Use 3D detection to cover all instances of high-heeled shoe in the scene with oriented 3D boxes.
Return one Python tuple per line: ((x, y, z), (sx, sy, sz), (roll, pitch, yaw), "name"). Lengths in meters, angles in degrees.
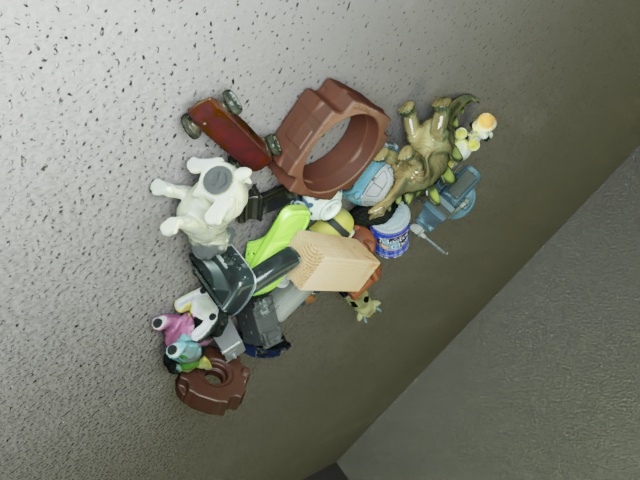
((0.164, -0.125, 1.290), (0.249, 0.145, 0.086), (-15, 141, 13), "high-heeled shoe")

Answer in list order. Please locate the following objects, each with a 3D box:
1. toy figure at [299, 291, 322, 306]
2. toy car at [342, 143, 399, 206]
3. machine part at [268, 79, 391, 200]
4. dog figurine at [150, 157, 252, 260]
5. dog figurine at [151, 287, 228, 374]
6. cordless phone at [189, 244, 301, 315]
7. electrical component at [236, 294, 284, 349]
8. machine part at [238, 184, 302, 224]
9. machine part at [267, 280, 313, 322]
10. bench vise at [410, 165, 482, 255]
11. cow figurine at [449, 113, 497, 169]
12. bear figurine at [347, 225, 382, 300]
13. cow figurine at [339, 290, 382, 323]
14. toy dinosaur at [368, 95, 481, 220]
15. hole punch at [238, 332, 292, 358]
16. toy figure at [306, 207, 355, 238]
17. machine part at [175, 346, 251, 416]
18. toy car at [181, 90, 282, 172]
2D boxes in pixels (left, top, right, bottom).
((-0.019, 0.121, 1.378), (0.154, 0.057, 0.064), (-42, -171, 4), "toy figure")
((0.127, -0.129, 1.165), (0.109, 0.103, 0.161), (0, 134, -53), "toy car")
((0.016, -0.177, 0.972), (0.201, 0.087, 0.201), (7, 126, -53), "machine part")
((-0.166, -0.046, 0.897), (0.172, 0.121, 0.190), (-13, 160, 11), "dog figurine")
((-0.266, 0.211, 1.167), (0.191, 0.109, 0.219), (-37, 157, -13), "dog figurine")
((-0.141, 0.043, 1.028), (0.184, 0.147, 0.088), (-31, 141, -18), "cordless phone")
((-0.149, 0.182, 1.236), (0.058, 0.114, 0.134), (-19, -171, -33), "electrical component")
((-0.094, -0.080, 1.027), (0.139, 0.039, 0.084), (-23, 143, -27), "machine part")
((-0.061, 0.119, 1.315), (0.243, 0.079, 0.079), (-47, 152, 9), "machine part")
((0.310, -0.081, 1.358), (0.223, 0.129, 0.240), (-58, 173, -5), "bench vise")
((0.364, -0.241, 1.312), (0.167, 0.068, 0.098), (-39, 170, 27), "cow figurine")
((0.092, 0.048, 1.364), (0.132, 0.120, 0.195), (-33, 149, -1), "bear figurine")
((0.107, 0.158, 1.533), (0.085, 0.127, 0.194), (-37, 150, -2), "cow figurine")
((0.233, -0.199, 1.132), (0.471, 0.105, 0.198), (-52, 138, -25), "toy dinosaur")
((-0.156, 0.252, 1.361), (0.092, 0.116, 0.142), (-41, 153, 18), "hole punch")
((-0.001, -0.002, 1.215), (0.180, 0.082, 0.089), (-33, 154, -9), "toy figure")
((-0.253, 0.328, 1.275), (0.179, 0.179, 0.056), (-11, 136, -44), "machine part")
((-0.135, -0.165, 0.834), (0.089, 0.053, 0.202), (-25, 154, 14), "toy car")
